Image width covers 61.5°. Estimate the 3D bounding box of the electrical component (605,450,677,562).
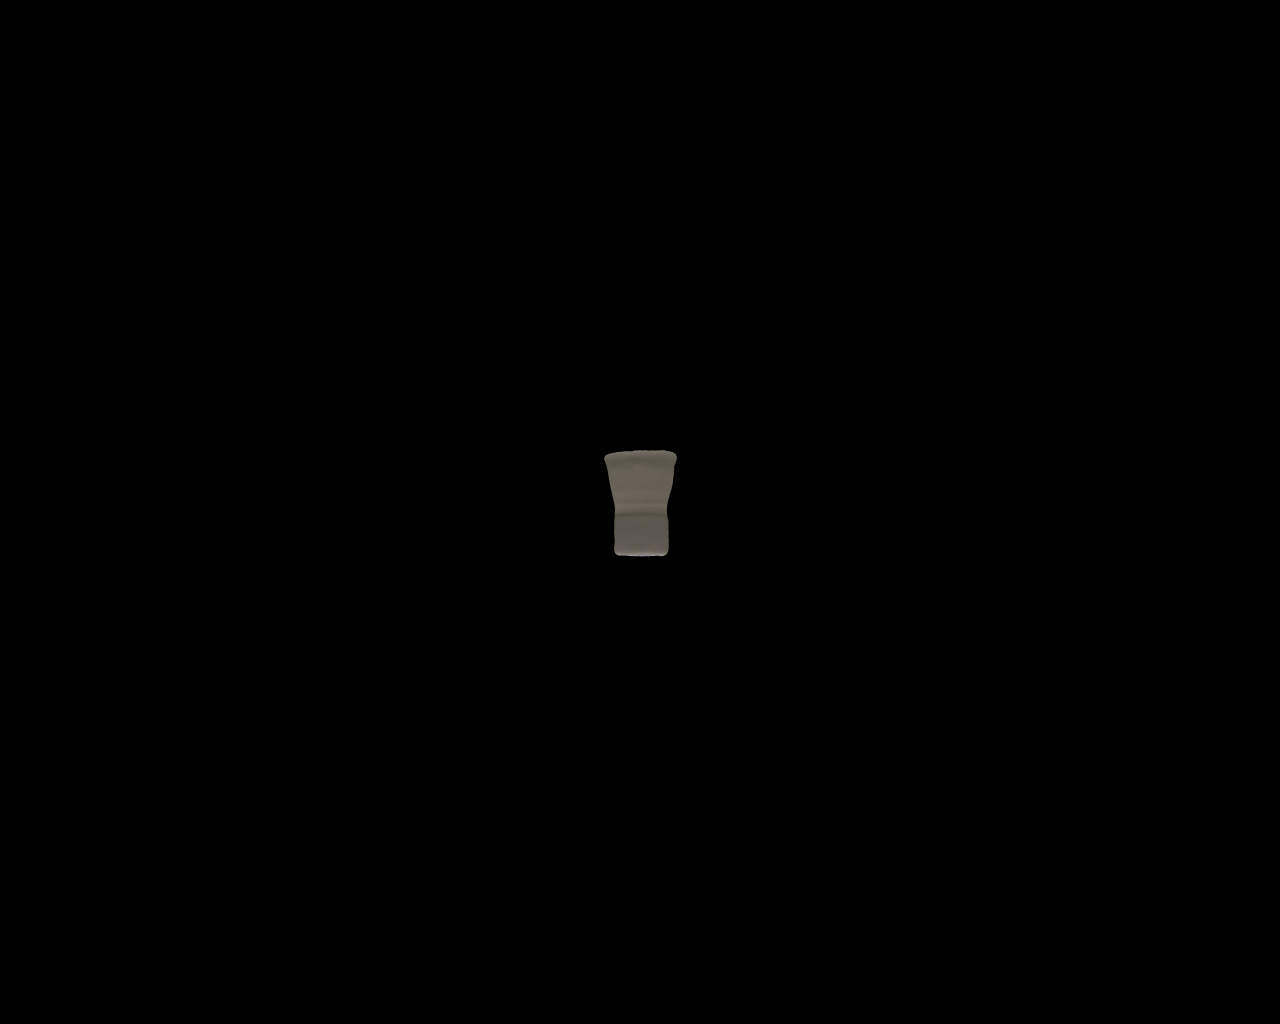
[{"bbox_3d":[0.001,-0.003,0.650,0.044,0.065,0.044,0,-5,0],"label":"electrical component"}]
